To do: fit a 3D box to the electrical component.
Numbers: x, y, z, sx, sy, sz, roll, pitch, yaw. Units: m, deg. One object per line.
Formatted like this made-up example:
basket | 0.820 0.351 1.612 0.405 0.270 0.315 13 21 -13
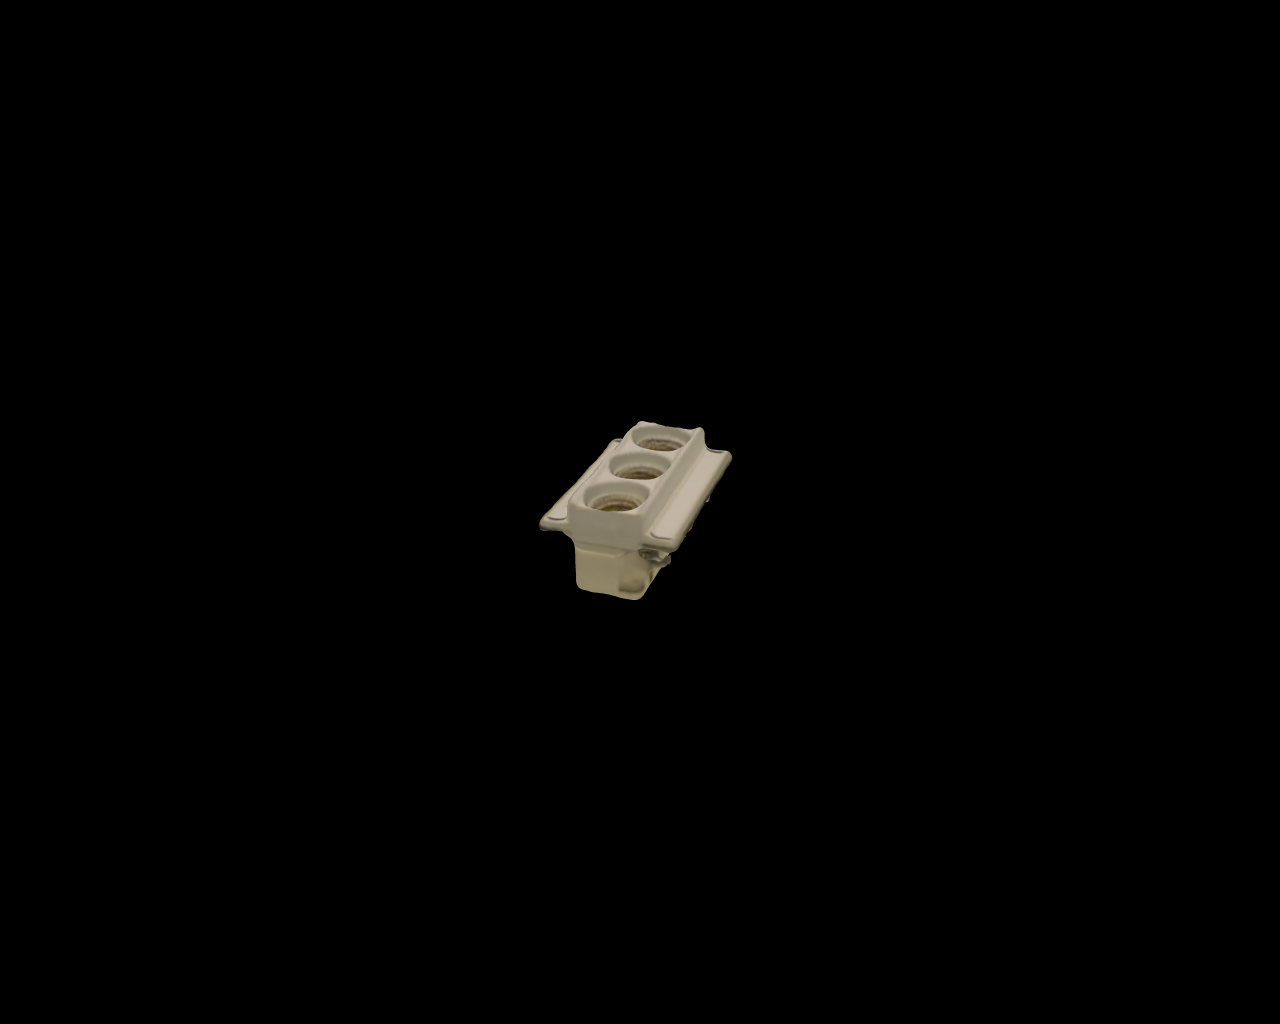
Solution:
electrical component | 0.001 -0.003 0.650 0.079 0.063 0.121 9 30 17
